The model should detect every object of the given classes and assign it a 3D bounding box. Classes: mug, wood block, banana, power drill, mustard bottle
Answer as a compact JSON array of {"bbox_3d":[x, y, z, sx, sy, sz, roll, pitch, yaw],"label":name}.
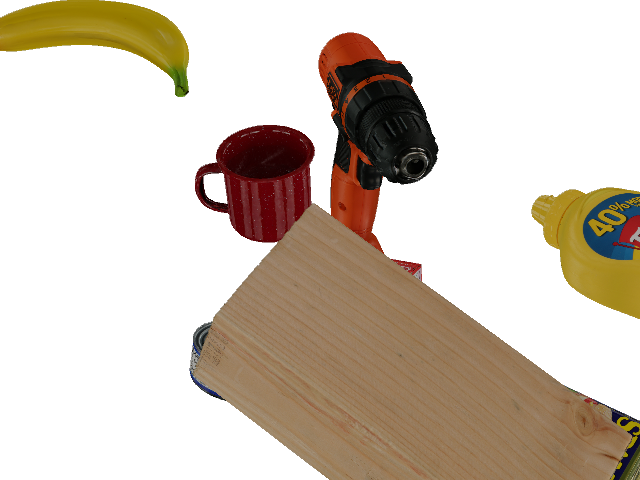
[{"bbox_3d":[-0.062,-0.051,1.027,0.117,0.081,0.093,-4,40,-1],"label":"mug"},{"bbox_3d":[0.044,0.088,0.572,0.206,0.090,0.090,36,-31,6],"label":"wood block"},{"bbox_3d":[-0.185,-0.168,0.872,0.198,0.069,0.037,14,-39,18],"label":"banana"},{"bbox_3d":[0.035,-0.032,0.744,0.057,0.188,0.184,-2,31,-11],"label":"power drill"},{"bbox_3d":[0.208,0.012,0.658,0.096,0.058,0.192,-28,37,-28],"label":"mustard bottle"}]

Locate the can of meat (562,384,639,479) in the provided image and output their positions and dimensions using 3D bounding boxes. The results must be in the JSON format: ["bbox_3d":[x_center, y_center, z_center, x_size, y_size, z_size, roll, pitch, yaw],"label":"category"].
[{"bbox_3d":[0.193,0.161,0.793,0.084,0.057,0.101,24,40,24],"label":"can of meat"}]

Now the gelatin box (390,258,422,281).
[{"bbox_3d":[0.089,0.067,1.330,0.073,0.089,0.030,11,31,30],"label":"gelatin box"}]

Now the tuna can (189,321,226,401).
[{"bbox_3d":[-0.061,0.096,0.855,0.086,0.034,0.086,8,21,-3],"label":"tuna can"}]
